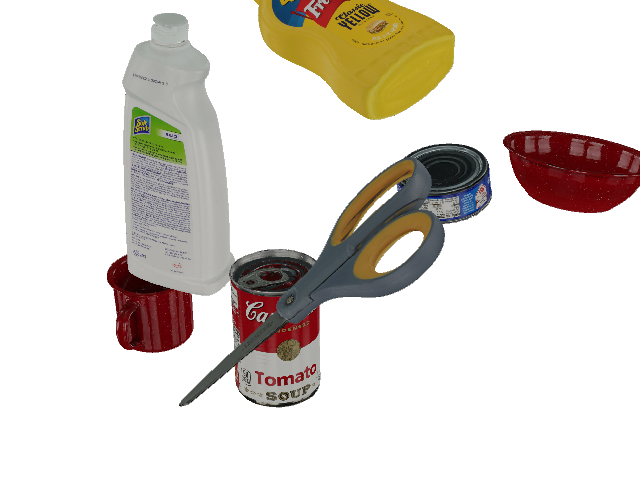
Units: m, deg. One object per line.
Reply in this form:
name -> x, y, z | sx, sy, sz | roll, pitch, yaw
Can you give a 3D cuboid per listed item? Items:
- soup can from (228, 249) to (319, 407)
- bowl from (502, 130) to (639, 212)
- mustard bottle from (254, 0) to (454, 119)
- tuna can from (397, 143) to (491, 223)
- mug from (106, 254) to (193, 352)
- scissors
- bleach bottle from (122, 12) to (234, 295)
soup can -> -0.034, 0.067, 0.814 | 0.068, 0.102, 0.068 | 0, 27, 0
bowl -> 0.271, -0.070, 1.139 | 0.162, 0.055, 0.162 | 6, 21, -2
mustard bottle -> 0.008, -0.173, 0.844 | 0.096, 0.058, 0.192 | -37, 57, -23
tuna can -> 0.112, -0.053, 0.969 | 0.086, 0.034, 0.086 | -8, 35, 5
mug -> -0.184, 0.073, 1.145 | 0.093, 0.081, 0.117 | 9, 32, 16
scissors -> -0.002, 0.038, 0.597 | 0.016, 0.202, 0.096 | 39, 2, -31
bleach bottle -> -0.125, -0.076, 0.949 | 0.103, 0.251, 0.068 | 14, 34, 14
